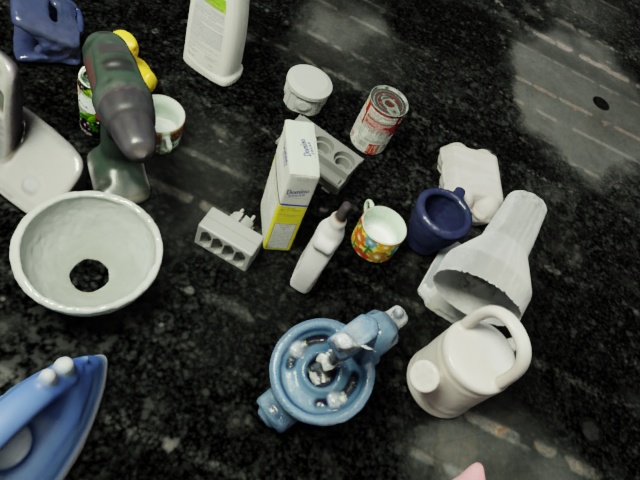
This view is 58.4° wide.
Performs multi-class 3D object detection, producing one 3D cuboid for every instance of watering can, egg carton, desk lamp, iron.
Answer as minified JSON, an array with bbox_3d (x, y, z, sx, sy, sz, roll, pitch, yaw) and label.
[{"bbox_3d":[0.188,0.154,0.718,0.101,0.194,0.173,46,55,11],"label":"watering can"},{"bbox_3d":[0.254,-0.097,0.981,0.107,0.069,0.150,12,56,-14],"label":"egg carton"},{"bbox_3d":[0.222,0.037,0.794,0.118,0.213,0.203,33,53,2],"label":"desk lamp"},{"bbox_3d":[-0.296,0.187,0.543,0.118,0.141,0.259,34,53,2],"label":"iron"}]

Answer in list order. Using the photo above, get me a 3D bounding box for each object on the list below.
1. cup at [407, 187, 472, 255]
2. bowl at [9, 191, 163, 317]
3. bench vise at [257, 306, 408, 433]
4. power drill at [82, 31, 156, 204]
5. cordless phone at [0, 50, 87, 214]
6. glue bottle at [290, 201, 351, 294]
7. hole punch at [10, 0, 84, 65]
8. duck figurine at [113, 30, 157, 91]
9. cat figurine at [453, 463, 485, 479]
[{"bbox_3d":[0.181,-0.028,0.893,0.091,0.095,0.118,37,54,5],"label":"cup"},{"bbox_3d":[-0.278,0.026,0.695,0.168,0.074,0.167,10,56,-15],"label":"bowl"},{"bbox_3d":[0.027,0.118,0.663,0.121,0.219,0.208,36,53,4],"label":"bench vise"},{"bbox_3d":[-0.252,-0.138,0.726,0.076,0.208,0.229,-11,63,-26],"label":"power drill"},{"bbox_3d":[-0.356,-0.126,0.693,0.147,0.185,0.094,37,53,4],"label":"cordless phone"},{"bbox_3d":[0.007,0.003,0.758,0.037,0.173,0.078,27,53,-2],"label":"glue bottle"},{"bbox_3d":[-0.410,-0.331,0.863,0.101,0.091,0.108,-4,60,-23],"label":"hole punch"},{"bbox_3d":[-0.296,-0.275,0.874,0.104,0.086,0.078,33,53,2],"label":"duck figurine"},{"bbox_3d":[0.150,0.319,0.645,0.067,0.117,0.128,45,55,11],"label":"cat figurine"}]
